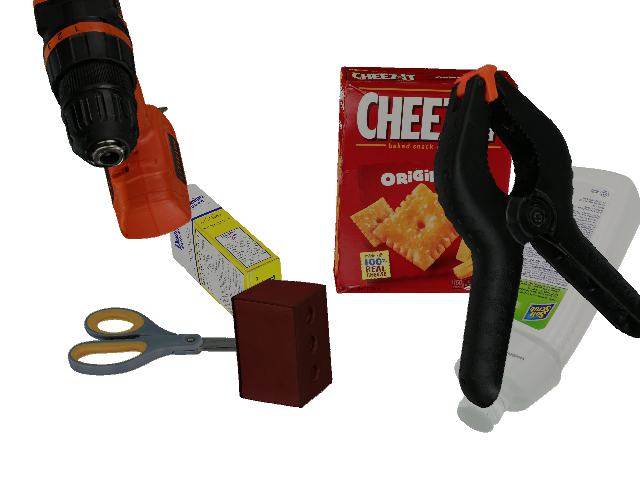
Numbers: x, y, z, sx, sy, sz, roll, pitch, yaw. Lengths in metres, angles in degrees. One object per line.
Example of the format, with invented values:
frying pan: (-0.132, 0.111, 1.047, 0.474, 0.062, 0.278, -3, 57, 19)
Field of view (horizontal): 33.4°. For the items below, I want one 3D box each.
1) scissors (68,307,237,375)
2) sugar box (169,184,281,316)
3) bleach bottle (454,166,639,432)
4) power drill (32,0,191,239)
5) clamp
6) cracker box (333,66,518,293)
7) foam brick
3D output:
scissors: (-0.129, 0.084, 0.973, 0.201, 0.016, 0.096, -8, 34, -16)
sugar box: (-0.103, 0.019, 1.140, 0.048, 0.093, 0.176, -22, 41, -24)
bleach bottle: (0.168, 0.045, 0.847, 0.103, 0.068, 0.250, 8, 48, 37)
power drill: (-0.131, -0.082, 0.693, 0.057, 0.184, 0.187, -14, -33, -3)
clamp: (0.097, -0.001, 0.553, 0.120, 0.171, 0.039, -29, 5, -29)
cracker box: (0.098, -0.055, 1.035, 0.164, 0.214, 0.072, 1, 21, -3)
foam brick: (-0.027, 0.072, 0.767, 0.051, 0.078, 0.052, 4, 17, 28)
